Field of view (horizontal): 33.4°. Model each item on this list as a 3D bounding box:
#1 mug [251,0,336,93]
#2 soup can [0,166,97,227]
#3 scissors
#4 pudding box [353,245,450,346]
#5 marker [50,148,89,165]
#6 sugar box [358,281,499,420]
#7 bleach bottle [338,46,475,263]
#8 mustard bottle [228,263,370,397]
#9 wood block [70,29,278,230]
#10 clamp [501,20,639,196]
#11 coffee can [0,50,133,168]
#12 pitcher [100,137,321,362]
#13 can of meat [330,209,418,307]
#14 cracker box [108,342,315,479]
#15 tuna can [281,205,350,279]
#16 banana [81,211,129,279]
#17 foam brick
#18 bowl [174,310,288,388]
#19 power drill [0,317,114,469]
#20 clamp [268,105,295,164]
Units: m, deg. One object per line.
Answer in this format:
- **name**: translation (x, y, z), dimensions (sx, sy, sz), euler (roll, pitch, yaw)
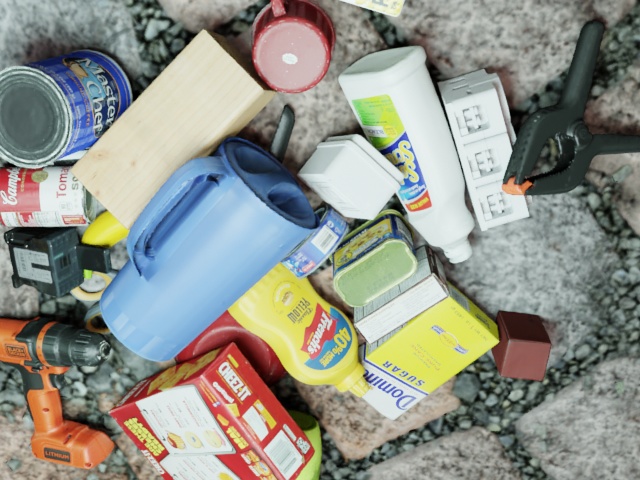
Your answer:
- **mug**: translation (-0.032, -0.213, 1.118), dimensions (0.093, 0.081, 0.117), euler (-12, 113, 6)
- **soup can**: translation (-0.307, -0.049, 1.198), dimensions (0.102, 0.068, 0.068), euler (-1, 113, 1)
- **scissors**: translation (-0.213, 0.038, 1.264), dimensions (0.202, 0.016, 0.096), euler (-38, 108, 15)
- **pudding box**: translation (0.091, 0.063, 1.232), dimensions (0.114, 0.090, 0.039), euler (-35, 108, 14)
- **marker**: translation (-0.255, -0.097, 1.204), dimensions (0.121, 0.020, 0.020), euler (-3, 113, 2)
- **sugar box**: translation (0.118, 0.135, 1.278), dimensions (0.093, 0.048, 0.176), euler (41, 112, -16)
- **bleach bottle**: translation (0.113, -0.084, 1.166), dimensions (0.068, 0.103, 0.251), euler (-40, 115, -29)
- **mustard bottle**: translation (-0.012, 0.111, 1.243), dimensions (0.191, 0.096, 0.058), euler (47, 148, -9)
- **wood block**: translation (-0.153, -0.116, 1.133), dimensions (0.206, 0.090, 0.090), euler (-45, 89, 10)
- **clamp**: translation (0.266, -0.123, 1.133), dimensions (0.209, 0.036, 0.164), euler (-34, 107, -23)
- **coffee can**: translation (-0.270, -0.139, 1.108), dimensions (0.103, 0.140, 0.103), euler (5, 107, 15)
- **pitcher**: translation (-0.131, 0.014, 1.134), dimensions (0.149, 0.145, 0.243), euler (42, 109, -8)
- **can of meat**: translation (0.061, 0.022, 1.218), dimensions (0.102, 0.084, 0.057), euler (-34, 109, 13)
- **cracker box**: translation (-0.129, 0.222, 1.252), dimensions (0.214, 0.072, 0.164), euler (-26, 105, 47)
- **tuna can**: translation (-0.008, 0.001, 1.206), dimensions (0.033, 0.086, 0.086), euler (42, 107, -12)
- **banana**: translation (-0.198, -0.019, 1.229), dimensions (0.198, 0.037, 0.069), euler (-20, 127, 8)
- **foam brick**: translation (0.237, 0.125, 1.265), dimensions (0.053, 0.078, 0.051), euler (7, 112, -3)
- **bowl**: translation (-0.104, 0.132, 1.283), dimensions (0.162, 0.055, 0.162), euler (0, 114, 0)
- **power drill**: translation (-0.306, 0.180, 1.273), dimensions (0.185, 0.057, 0.187), euler (5, 117, 32)
- **clamp**: translation (-0.083, -0.063, 1.198), dimensions (0.120, 0.039, 0.171), euler (-2, 99, 10)
